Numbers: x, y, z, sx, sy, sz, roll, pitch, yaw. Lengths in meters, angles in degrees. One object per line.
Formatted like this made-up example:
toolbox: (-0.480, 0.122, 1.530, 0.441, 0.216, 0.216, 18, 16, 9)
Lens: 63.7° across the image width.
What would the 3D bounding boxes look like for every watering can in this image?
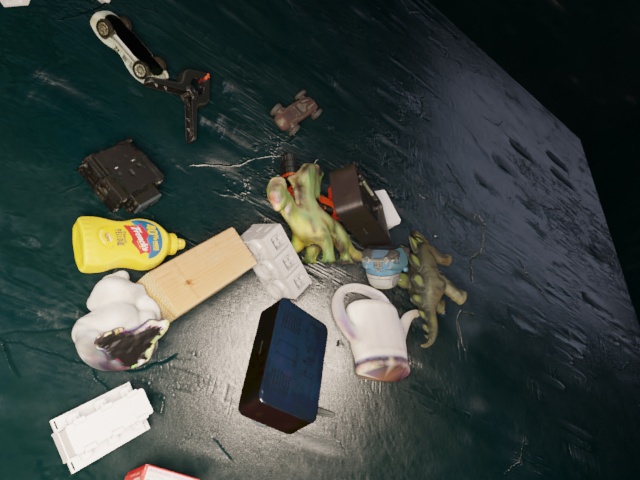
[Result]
watering can: (0.156, 0.218, 1.195, 0.102, 0.229, 0.345, -33, -38, 33)

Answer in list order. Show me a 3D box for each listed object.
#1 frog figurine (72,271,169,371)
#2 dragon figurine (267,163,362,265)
frog figurine: (-0.330, 0.129, 0.831, 0.139, 0.120, 0.161, -24, 41, -30)
dragon figurine: (0.004, -0.060, 1.187, 0.122, 0.244, 0.410, -7, -6, 30)
